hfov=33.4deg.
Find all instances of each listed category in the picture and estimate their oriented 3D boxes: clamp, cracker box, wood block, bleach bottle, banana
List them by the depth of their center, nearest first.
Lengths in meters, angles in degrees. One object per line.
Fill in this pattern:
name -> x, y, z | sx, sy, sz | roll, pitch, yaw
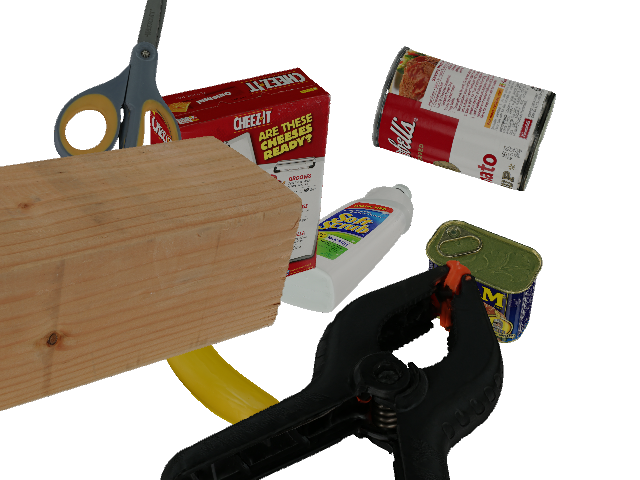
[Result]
clamp -> 0.033, 0.073, 0.428 | 0.120, 0.039, 0.171 | 30, 51, 22
wood block -> -0.120, 0.012, 0.573 | 0.205, 0.091, 0.090 | -14, 39, -42
banana -> -0.083, 0.098, 0.847 | 0.069, 0.037, 0.198 | -9, 29, -22
cracker box -> -0.082, -0.051, 1.056 | 0.164, 0.214, 0.072 | -17, 41, -25
bleach bottle -> 0.037, -0.006, 1.327 | 0.103, 0.068, 0.250 | 16, 36, 26

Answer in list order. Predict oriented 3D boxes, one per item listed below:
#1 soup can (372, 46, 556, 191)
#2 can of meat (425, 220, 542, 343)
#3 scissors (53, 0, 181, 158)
soup can -> 0.093, -0.078, 0.689 | 0.102, 0.068, 0.068 | 19, 4, 12
can of meat -> 0.148, 0.040, 0.985 | 0.102, 0.084, 0.057 | 23, 53, 22
scissors -> -0.145, -0.125, 0.762 | 0.096, 0.202, 0.016 | -1, -24, -20
